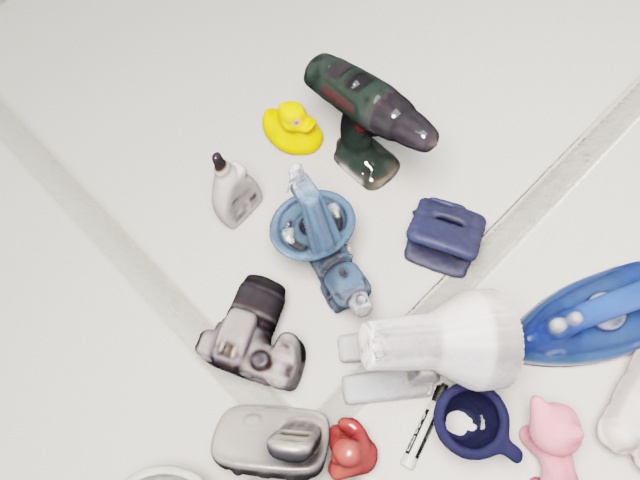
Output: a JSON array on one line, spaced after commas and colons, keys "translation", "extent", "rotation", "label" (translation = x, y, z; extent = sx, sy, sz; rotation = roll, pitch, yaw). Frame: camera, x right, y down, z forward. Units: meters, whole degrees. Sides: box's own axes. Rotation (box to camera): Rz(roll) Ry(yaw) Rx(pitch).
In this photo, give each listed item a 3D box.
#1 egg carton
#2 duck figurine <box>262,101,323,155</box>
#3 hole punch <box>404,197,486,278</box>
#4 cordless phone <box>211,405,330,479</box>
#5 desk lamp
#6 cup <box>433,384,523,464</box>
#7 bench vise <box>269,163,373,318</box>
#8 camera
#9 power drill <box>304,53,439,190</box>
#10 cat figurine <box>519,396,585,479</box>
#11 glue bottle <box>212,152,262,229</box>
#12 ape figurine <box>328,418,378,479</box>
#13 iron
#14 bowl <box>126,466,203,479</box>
[{"translation": [0.427, 0.220, 0.734], "extent": [0.107, 0.069, 0.150], "rotation": [32, 74, 14], "label": "egg carton"}, {"translation": [-0.047, -0.190, 0.913], "extent": [0.104, 0.086, 0.077], "rotation": [27, 72, 13], "label": "duck figurine"}, {"translation": [0.179, -0.013, 0.828], "extent": [0.108, 0.091, 0.101], "rotation": [19, 71, 10], "label": "hole punch"}, {"translation": [-0.064, 0.241, 0.691], "extent": [0.147, 0.185, 0.094], "rotation": [1, 68, 4], "label": "cordless phone"}, {"translation": [0.124, 0.139, 0.705], "extent": [0.203, 0.214, 0.118], "rotation": [-7, 68, 1], "label": "desk lamp"}, {"translation": [0.196, 0.240, 0.726], "extent": [0.117, 0.095, 0.092], "rotation": [36, 75, 16], "label": "cup"}, {"translation": [0.015, -0.006, 0.765], "extent": [0.207, 0.220, 0.121], "rotation": [39, 76, 17], "label": "bench vise"}, {"translation": [-0.083, 0.122, 0.785], "extent": [0.143, 0.101, 0.137], "rotation": [17, 70, 10], "label": "camera"}, {"translation": [0.072, -0.161, 0.829], "extent": [0.076, 0.208, 0.229], "rotation": [-43, 72, -13], "label": "power drill"}, {"translation": [0.292, 0.256, 0.702], "extent": [0.067, 0.118, 0.128], "rotation": [-8, 68, 0], "label": "cat figurine"}, {"translation": [-0.129, -0.080, 0.827], "extent": [0.037, 0.173, 0.078], "rotation": [40, 76, 17], "label": "glue bottle"}, {"translation": [0.036, 0.268, 0.725], "extent": [0.076, 0.092, 0.078], "rotation": [31, 73, 14], "label": "ape figurine"}, {"translation": [0.366, 0.097, 0.747], "extent": [0.258, 0.141, 0.118], "rotation": [-19, 69, -4], "label": "iron"}, {"translation": [-0.189, 0.368, 0.708], "extent": [0.167, 0.075, 0.167], "rotation": [-1, 68, 3], "label": "bowl"}]
